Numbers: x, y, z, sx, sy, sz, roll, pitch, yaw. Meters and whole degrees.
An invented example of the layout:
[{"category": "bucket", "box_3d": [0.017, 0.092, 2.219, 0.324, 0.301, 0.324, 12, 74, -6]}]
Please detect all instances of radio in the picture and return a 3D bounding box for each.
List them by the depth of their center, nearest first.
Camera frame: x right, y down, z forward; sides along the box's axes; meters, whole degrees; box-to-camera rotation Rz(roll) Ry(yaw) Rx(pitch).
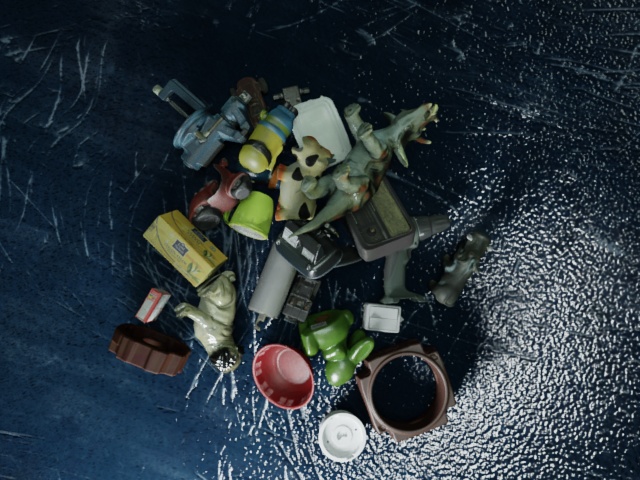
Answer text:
[{"category": "radio", "box_3d": [0.112, -0.072, 1.240, 0.131, 0.073, 0.230, -24, 63, -5]}]

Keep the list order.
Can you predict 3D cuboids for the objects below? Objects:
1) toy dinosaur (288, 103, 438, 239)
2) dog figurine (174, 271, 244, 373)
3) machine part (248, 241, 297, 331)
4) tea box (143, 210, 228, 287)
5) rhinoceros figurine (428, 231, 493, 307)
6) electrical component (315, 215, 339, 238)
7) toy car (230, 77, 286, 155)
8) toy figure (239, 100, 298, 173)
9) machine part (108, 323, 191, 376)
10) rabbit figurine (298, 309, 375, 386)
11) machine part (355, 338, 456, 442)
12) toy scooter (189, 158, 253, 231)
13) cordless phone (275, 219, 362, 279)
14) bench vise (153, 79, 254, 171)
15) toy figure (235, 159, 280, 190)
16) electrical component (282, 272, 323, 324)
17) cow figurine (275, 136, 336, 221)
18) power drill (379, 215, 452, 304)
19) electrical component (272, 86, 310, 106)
[{"category": "toy dinosaur", "box_3d": [0.088, -0.145, 1.162, 0.192, 0.131, 0.404, 35, 91, -43]}, {"category": "dog figurine", "box_3d": [-0.217, 0.188, 1.236, 0.172, 0.121, 0.190, -40, 103, -2]}, {"category": "machine part", "box_3d": [-0.103, 0.093, 1.251, 0.079, 0.079, 0.243, 21, 86, -2]}, {"category": "tea box", "box_3d": [-0.305, 0.017, 1.225, 0.169, 0.098, 0.068, 43, 107, -1]}, {"category": "rhinoceros figurine", "box_3d": [0.330, 0.065, 1.265, 0.073, 0.112, 0.190, 32, 92, 1]}, {"category": "electrical component", "box_3d": [-0.004, -0.003, 1.280, 0.078, 0.045, 0.102, 36, 84, -2]}, {"category": "toy car", "box_3d": [-0.148, -0.295, 1.289, 0.089, 0.053, 0.202, -19, 86, -8]}, {"category": "toy figure", "box_3d": [-0.118, -0.234, 1.213, 0.082, 0.089, 0.180, 33, 85, 14]}, {"category": "machine part", "box_3d": [-0.373, 0.240, 1.177, 0.179, 0.179, 0.056, 24, 87, -2]}, {"category": "rabbit figurine", "box_3d": [0.040, 0.249, 1.247, 0.159, 0.121, 0.170, -21, 106, -11]}, {"category": "machine part", "box_3d": [0.198, 0.346, 1.248, 0.201, 0.087, 0.201, -19, 89, -5]}, {"category": "toy scooter", "box_3d": [-0.238, -0.115, 1.245, 0.184, 0.075, 0.135, -37, 53, 18]}, {"category": "cordless phone", "box_3d": [0.006, 0.011, 1.213, 0.147, 0.184, 0.088, 39, 118, 31]}, {"category": "bench vise", "box_3d": [-0.276, -0.290, 1.235, 0.240, 0.129, 0.223, 41, 105, 2]}, {"category": "toy figure", "box_3d": [-0.124, -0.157, 1.277, 0.154, 0.064, 0.058, 23, 46, -7]}, {"category": "electrical component", "box_3d": [-0.040, 0.123, 1.225, 0.058, 0.115, 0.134, 23, 105, 0]}, {"category": "cow figurine", "box_3d": [-0.034, -0.138, 1.217, 0.127, 0.085, 0.194, 5, 107, -5]}, {"category": "power drill", "box_3d": [0.209, 0.048, 1.274, 0.232, 0.086, 0.207, -5, 90, -3]}, {"category": "electrical component", "box_3d": [-0.067, -0.341, 1.312, 0.094, 0.021, 0.063, -14, 87, -6]}]
